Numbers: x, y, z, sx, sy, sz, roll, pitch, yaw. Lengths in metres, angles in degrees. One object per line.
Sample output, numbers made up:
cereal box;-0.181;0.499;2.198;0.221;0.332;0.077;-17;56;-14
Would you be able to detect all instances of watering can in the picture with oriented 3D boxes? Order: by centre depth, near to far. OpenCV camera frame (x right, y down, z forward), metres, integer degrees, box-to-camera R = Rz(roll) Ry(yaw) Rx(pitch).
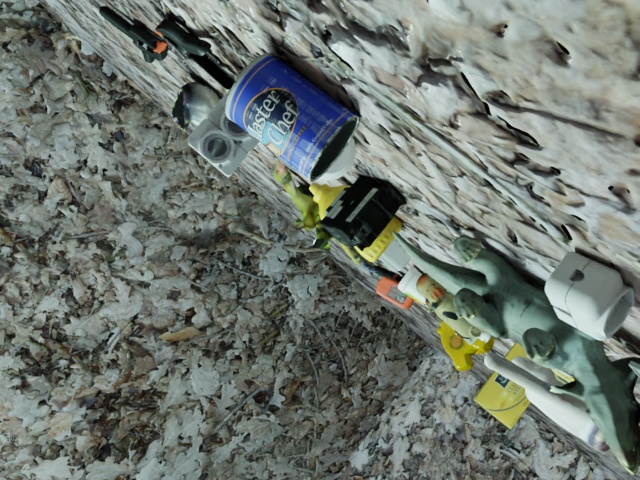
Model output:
watering can;0.449;0.291;0.962;0.345;0.103;0.227;20;-169;-47

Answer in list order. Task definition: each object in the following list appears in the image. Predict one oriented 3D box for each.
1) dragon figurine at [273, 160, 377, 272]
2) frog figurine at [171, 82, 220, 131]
dragon figurine;0.004;-0.071;1.419;0.403;0.122;0.248;46;-171;-40
frog figurine;-0.253;-0.302;1.204;0.160;0.122;0.138;-1;-169;-35
